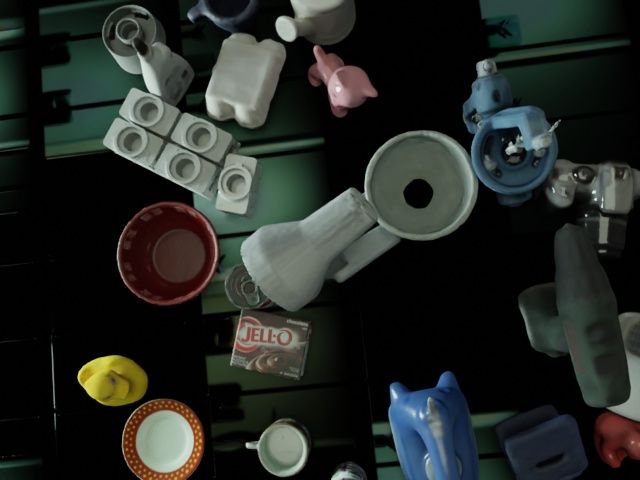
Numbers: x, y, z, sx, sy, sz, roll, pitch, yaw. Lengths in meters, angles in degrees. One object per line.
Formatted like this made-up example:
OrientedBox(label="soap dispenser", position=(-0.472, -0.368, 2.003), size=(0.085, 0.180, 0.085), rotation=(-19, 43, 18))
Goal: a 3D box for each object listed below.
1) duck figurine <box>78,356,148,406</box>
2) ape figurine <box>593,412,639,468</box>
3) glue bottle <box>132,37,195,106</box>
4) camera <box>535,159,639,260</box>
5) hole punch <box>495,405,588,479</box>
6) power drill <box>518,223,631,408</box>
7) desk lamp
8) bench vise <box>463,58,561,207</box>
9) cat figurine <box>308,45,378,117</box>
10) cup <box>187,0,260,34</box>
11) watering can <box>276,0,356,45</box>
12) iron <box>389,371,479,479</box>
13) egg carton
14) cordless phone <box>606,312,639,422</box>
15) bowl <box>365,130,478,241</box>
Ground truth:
OrientedBox(label="duck figurine", position=(-0.325, 0.218, 0.872), size=(0.104, 0.086, 0.077), rotation=(13, 85, 6))
OrientedBox(label="ape figurine", position=(0.428, 0.281, 0.798), size=(0.078, 0.092, 0.076), rotation=(-24, 82, 2))
OrientedBox(label="glue bottle", position=(-0.247, -0.266, 0.878), size=(0.037, 0.173, 0.078), rotation=(32, 87, 8))
OrientedBox(label="camera", position=(0.395, -0.043, 0.834), size=(0.143, 0.101, 0.137), rotation=(6, 84, 6))
OrientedBox(label="hole punch", position=(0.317, 0.297, 0.806), size=(0.108, 0.091, 0.101), rotation=(-23, 82, 2))
OrientedBox(label="power drill", position=(0.335, 0.101, 0.768), size=(0.075, 0.208, 0.229), rotation=(-16, 82, 3))
OrientedBox(label="desk lamp", position=(0.007, 0.003, 0.804), size=(0.203, 0.213, 0.118), rotation=(-36, 81, 0))
OrientedBox(label="bench vise", position=(0.254, -0.158, 0.799), size=(0.121, 0.220, 0.207), rotation=(-33, 82, 1))
OrientedBox(label="cat figurine", position=(0.032, -0.247, 0.880), size=(0.067, 0.118, 0.128), rotation=(-38, 82, 0))
OrientedBox(label="cup", position=(-0.147, -0.363, 0.920), size=(0.117, 0.095, 0.091), rotation=(-23, 82, 2))
OrientedBox(label="watering can", position=(-0.001, -0.374, 0.859), size=(0.101, 0.194, 0.173), rotation=(11, 84, 6))
OrientedBox(label="iron", position=(0.173, 0.322, 0.790), size=(0.118, 0.141, 0.258), rotation=(-14, 82, 3))
OrientedBox(label="egg carton", position=(-0.119, -0.255, 0.918), size=(0.107, 0.069, 0.150), rotation=(16, 85, 7))
OrientedBox(label="cordless phone", position=(0.447, 0.173, 0.762), size=(0.094, 0.185, 0.148), rotation=(20, 85, 7))
OrientedBox(label="bowl", position=(0.151, -0.077, 0.872), size=(0.167, 0.075, 0.167), rotation=(-1, 83, 5))
